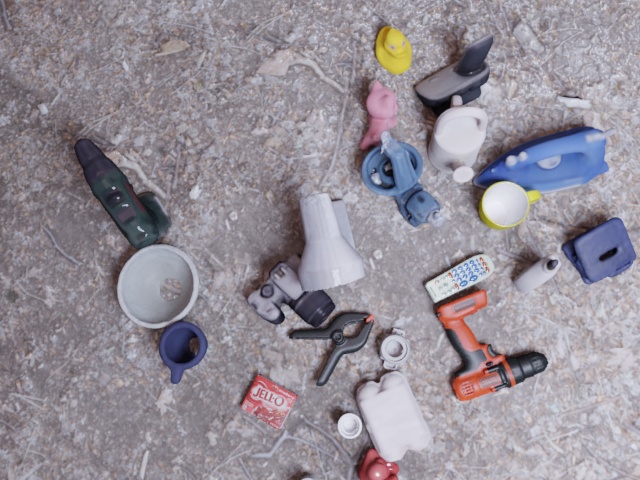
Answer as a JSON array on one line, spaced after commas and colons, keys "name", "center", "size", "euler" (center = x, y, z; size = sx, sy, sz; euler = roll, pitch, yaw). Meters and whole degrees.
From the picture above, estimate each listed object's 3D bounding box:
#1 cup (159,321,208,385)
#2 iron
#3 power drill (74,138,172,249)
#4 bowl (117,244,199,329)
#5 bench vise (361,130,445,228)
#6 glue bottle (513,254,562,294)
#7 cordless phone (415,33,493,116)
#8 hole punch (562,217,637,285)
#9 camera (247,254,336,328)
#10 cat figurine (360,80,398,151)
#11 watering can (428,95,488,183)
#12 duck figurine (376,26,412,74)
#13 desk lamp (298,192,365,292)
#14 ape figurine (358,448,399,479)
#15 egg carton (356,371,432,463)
[{"name": "cup", "center": [-0.258, 0.221, 1.115], "size": [0.091, 0.095, 0.118], "euler": [8, 79, 7]}, {"name": "iron", "center": [0.433, -0.159, 1.110], "size": [0.258, 0.141, 0.118], "euler": [-14, 77, 2]}, {"name": "power drill", "center": [-0.380, -0.076, 1.132], "size": [0.075, 0.208, 0.229], "euler": [-35, 77, -3]}, {"name": "bowl", "center": [-0.316, 0.097, 1.158], "size": [0.167, 0.075, 0.167], "euler": [-1, 78, 5]}, {"name": "bench vise", "center": [0.168, -0.124, 1.086], "size": [0.207, 0.220, 0.121], "euler": [32, 83, 11]}, {"name": "glue bottle", "center": [0.407, 0.056, 1.050], "size": [0.078, 0.173, 0.037], "euler": [-41, 77, -4]}, {"name": "cordless phone", "center": [0.270, -0.339, 1.141], "size": [0.147, 0.185, 0.094], "euler": [-32, 77, -2]}, {"name": "hole punch", "center": [0.538, 0.022, 1.087], "size": [0.108, 0.091, 0.101], "euler": [-30, 77, -1]}, {"name": "camera", "center": [-0.049, 0.116, 1.116], "size": [0.136, 0.101, 0.143], "euler": [42, 85, 12]}, {"name": "cat figurine", "center": [0.122, -0.253, 1.171], "size": [0.067, 0.118, 0.128], "euler": [12, 79, 8]}, {"name": "watering can", "center": [0.271, -0.199, 1.106], "size": [0.101, 0.194, 0.173], "euler": [-23, 77, 0]}, {"name": "duck figurine", "center": [0.157, -0.418, 1.219], "size": [0.077, 0.086, 0.104], "euler": [-21, 77, 1]}, {"name": "desk lamp", "center": [0.010, 0.004, 1.076], "size": [0.118, 0.213, 0.203], "euler": [-13, 77, 3]}, {"name": "ape figurine", "center": [0.105, 0.420, 1.041], "size": [0.076, 0.092, 0.078], "euler": [-18, 77, 1]}, {"name": "egg carton", "center": [0.135, 0.329, 1.069], "size": [0.107, 0.069, 0.150], "euler": [-25, 77, 0]}]
